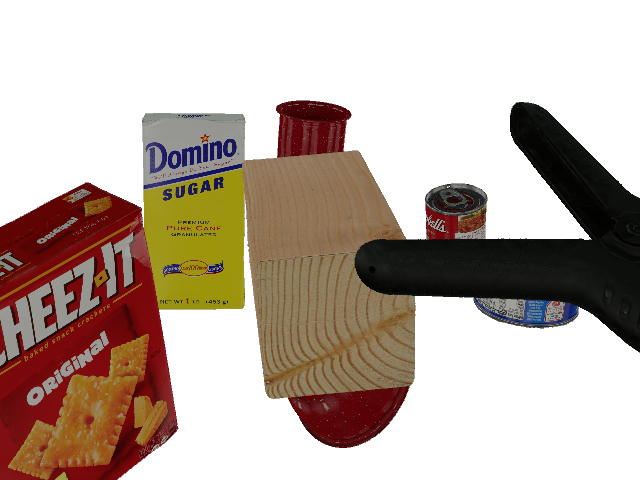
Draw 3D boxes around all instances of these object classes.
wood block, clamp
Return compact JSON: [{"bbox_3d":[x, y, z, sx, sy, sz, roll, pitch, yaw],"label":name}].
[{"bbox_3d":[-0.001,0.013,0.704,0.090,0.090,0.206,-5,21,-5],"label":"wood block"},{"bbox_3d":[0.132,0.012,0.486,0.210,0.036,0.164,31,49,31],"label":"clamp"}]

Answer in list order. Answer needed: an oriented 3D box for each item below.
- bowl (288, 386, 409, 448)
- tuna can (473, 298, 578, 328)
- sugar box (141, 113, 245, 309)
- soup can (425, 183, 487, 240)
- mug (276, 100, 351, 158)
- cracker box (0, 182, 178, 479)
[{"bbox_3d":[0.014,0.121,1.057,0.162,0.162,0.055,0,-17,45],"label":"bowl"},{"bbox_3d":[0.170,0.038,0.873,0.086,0.034,0.086,2,22,-1],"label":"tuna can"},{"bbox_3d":[-0.115,-0.026,0.972,0.093,0.176,0.048,-1,15,-5],"label":"sugar box"},{"bbox_3d":[0.152,-0.004,1.191,0.068,0.102,0.068,-4,31,2],"label":"soup can"},{"bbox_3d":[-0.006,-0.125,1.331,0.093,0.081,0.117,15,24,23],"label":"mug"},{"bbox_3d":[-0.190,0.091,0.764,0.072,0.214,0.163,22,40,33],"label":"cracker box"}]
